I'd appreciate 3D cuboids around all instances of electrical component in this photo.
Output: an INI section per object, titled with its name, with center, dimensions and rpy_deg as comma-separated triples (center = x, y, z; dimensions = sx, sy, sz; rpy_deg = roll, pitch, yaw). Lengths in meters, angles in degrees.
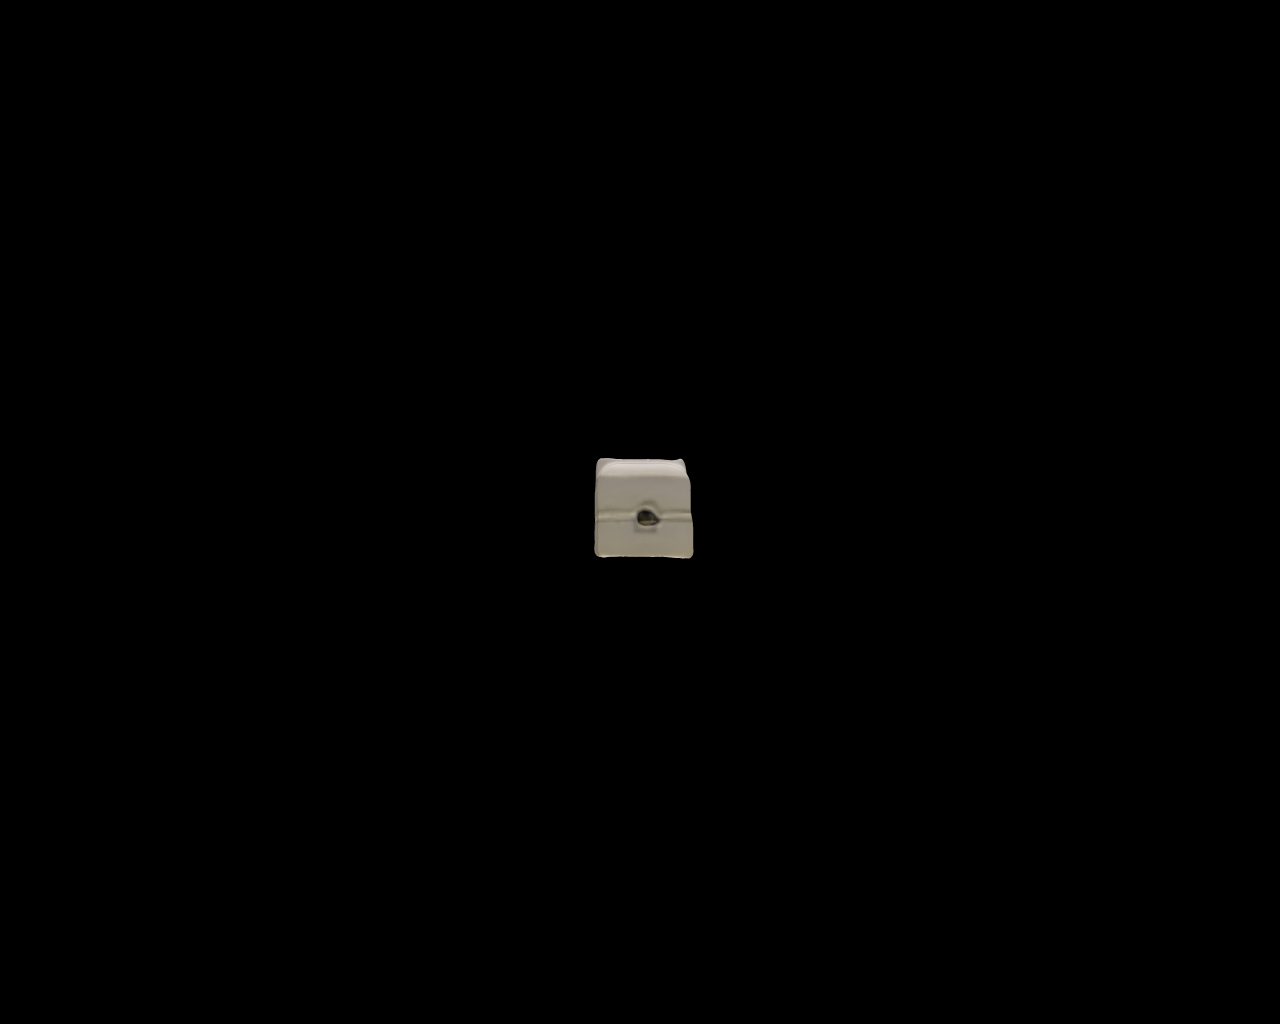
[electrical component]
center = 0.001, -0.003, 0.650
dimensions = 0.054, 0.059, 0.095
rpy_deg = 0, -2, -4
